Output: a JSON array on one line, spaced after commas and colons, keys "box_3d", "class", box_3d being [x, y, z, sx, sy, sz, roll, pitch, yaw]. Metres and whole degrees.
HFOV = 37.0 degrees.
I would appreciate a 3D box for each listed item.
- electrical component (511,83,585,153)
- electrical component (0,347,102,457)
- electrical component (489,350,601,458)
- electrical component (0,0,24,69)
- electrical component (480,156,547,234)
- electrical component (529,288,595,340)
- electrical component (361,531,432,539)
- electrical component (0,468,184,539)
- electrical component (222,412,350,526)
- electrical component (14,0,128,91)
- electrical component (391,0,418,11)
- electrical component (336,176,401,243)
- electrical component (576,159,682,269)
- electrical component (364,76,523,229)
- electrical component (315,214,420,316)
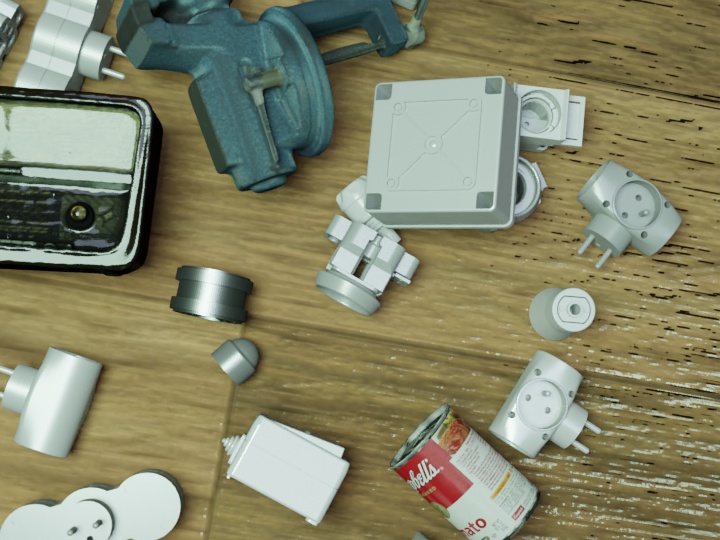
[{"box_3d": [0.140, -0.123, 0.884, 0.081, 0.064, 0.042, 7, 83, -4], "class": "electrical component"}, {"box_3d": [-0.252, 0.097, 0.839, 0.079, 0.044, 0.077, 20, 83, -3], "class": "electrical component"}, {"box_3d": [0.158, 0.118, 0.872, 0.079, 0.044, 0.077, 33, 83, -1], "class": "electrical component"}, {"box_3d": [-0.313, -0.187, 0.855, 0.057, 0.058, 0.078, 26, 83, -5], "class": "electrical component"}, {"box_3d": [0.116, -0.064, 0.880, 0.078, 0.057, 0.058, -24, 87, -7], "class": "electrical component"}, {"box_3d": [0.166, 0.034, 0.871, 0.044, 0.065, 0.044, 0, 84, -4], "class": "electrical component"}, {"box_3d": [0.025, 0.243, 0.848, 0.076, 0.047, 0.083, 35, 83, -1], "class": "electrical component"}, {"box_3d": [-0.205, 0.192, 0.819, 0.138, 0.073, 0.052, -15, 86, -6], "class": "electrical component"}, {"box_3d": [-0.061, 0.147, 0.842, 0.096, 0.061, 0.061, 29, 83, -2], "class": "electrical component"}, {"box_3d": [-0.221, -0.175, 0.864, 0.074, 0.052, 0.138, 18, 84, -3], "class": "electrical component"}, {"box_3d": [0.019, -0.261, 0.881, 0.083, 0.075, 0.047, 22, 83, -2], "class": "electrical component"}, {"box_3d": [0.010, -0.045, 0.881, 0.035, 0.035, 0.061, -39, 92, -7], "class": "electrical component"}, {"box_3d": [0.213, -0.038, 0.892, 0.077, 0.044, 0.079, 39, 83, 0], "class": "electrical component"}, {"box_3d": [0.065, -0.089, 0.833, 0.109, 0.056, 0.108, 1, 78, 23], "class": "electrical component"}, {"box_3d": [0.000, 0.000, 0.864, 0.078, 0.058, 0.057, 29, 80, -2], "class": "electrical component"}]
